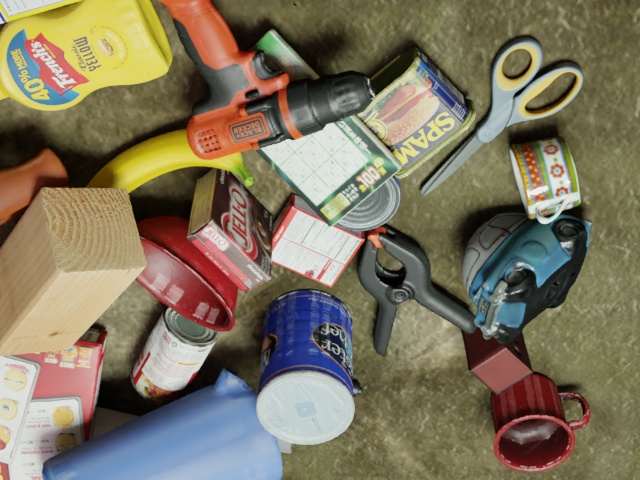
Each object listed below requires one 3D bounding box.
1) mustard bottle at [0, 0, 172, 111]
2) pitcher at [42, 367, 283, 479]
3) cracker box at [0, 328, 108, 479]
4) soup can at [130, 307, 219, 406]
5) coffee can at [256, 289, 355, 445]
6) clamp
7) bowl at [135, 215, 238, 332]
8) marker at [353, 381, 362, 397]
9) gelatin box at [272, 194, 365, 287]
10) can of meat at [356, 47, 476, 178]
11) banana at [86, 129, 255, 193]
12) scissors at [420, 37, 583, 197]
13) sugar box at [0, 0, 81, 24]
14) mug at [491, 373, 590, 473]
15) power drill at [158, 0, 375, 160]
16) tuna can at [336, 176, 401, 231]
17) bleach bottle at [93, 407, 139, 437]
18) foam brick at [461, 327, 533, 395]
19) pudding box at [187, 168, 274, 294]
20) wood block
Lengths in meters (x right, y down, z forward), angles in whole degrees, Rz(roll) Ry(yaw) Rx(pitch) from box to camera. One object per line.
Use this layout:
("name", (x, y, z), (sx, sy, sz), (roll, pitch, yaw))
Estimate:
("mustard bottle", (-0.242, -0.173, 0.995), (0.192, 0.058, 0.096), (-16, 122, 13))
("pitcher", (-0.170, 0.258, 1.172), (0.242, 0.149, 0.145), (-20, 158, -21))
("cracker box", (-0.337, 0.196, 1.209), (0.164, 0.072, 0.214), (9, 101, -5))
("soup can", (-0.164, 0.128, 1.203), (0.068, 0.068, 0.102), (23, 122, -15))
("coffee can", (-0.015, 0.136, 1.161), (0.103, 0.140, 0.103), (1, 126, 1))
("clamp", (0.100, 0.053, 1.162), (0.120, 0.039, 0.171), (-13, 124, 8))
("bowl", (-0.141, 0.025, 1.108), (0.162, 0.055, 0.162), (30, 156, 14))
("marker", (-0.006, 0.159, 1.252), (0.121, 0.020, 0.020), (20, 124, -12))
("gelatin box", (-0.007, 0.001, 1.133), (0.089, 0.030, 0.073), (24, 121, -15))
("can of meat", (0.083, -0.124, 1.026), (0.102, 0.057, 0.084), (-37, 115, 24))
("banana", (-0.158, -0.073, 1.061), (0.198, 0.069, 0.037), (-10, 150, 22))
("scissors", (0.159, -0.125, 1.048), (0.202, 0.016, 0.096), (-30, 118, 20))
("sugar box", (-0.267, -0.243, 0.931), (0.176, 0.048, 0.093), (-7, 122, 24))
("mug", (0.255, 0.206, 1.242), (0.117, 0.081, 0.093), (-18, 123, 14))
("power drill", (-0.060, -0.174, 0.957), (0.185, 0.057, 0.187), (-15, 108, 17))
("tuna can", (0.040, -0.052, 1.091), (0.086, 0.033, 0.086), (0, 126, 0))
("bleach bottle", (-0.282, 0.238, 1.289), (0.250, 0.068, 0.103), (21, 119, -9))
("foam brick", (0.196, 0.122, 1.186), (0.051, 0.078, 0.053), (-38, 118, 22))
("pudding box", (-0.088, -0.013, 1.072), (0.039, 0.113, 0.090), (-32, 120, 18))
("wood block", (-0.264, 0.035, 1.070), (0.090, 0.090, 0.206), (-2, 155, -37))
